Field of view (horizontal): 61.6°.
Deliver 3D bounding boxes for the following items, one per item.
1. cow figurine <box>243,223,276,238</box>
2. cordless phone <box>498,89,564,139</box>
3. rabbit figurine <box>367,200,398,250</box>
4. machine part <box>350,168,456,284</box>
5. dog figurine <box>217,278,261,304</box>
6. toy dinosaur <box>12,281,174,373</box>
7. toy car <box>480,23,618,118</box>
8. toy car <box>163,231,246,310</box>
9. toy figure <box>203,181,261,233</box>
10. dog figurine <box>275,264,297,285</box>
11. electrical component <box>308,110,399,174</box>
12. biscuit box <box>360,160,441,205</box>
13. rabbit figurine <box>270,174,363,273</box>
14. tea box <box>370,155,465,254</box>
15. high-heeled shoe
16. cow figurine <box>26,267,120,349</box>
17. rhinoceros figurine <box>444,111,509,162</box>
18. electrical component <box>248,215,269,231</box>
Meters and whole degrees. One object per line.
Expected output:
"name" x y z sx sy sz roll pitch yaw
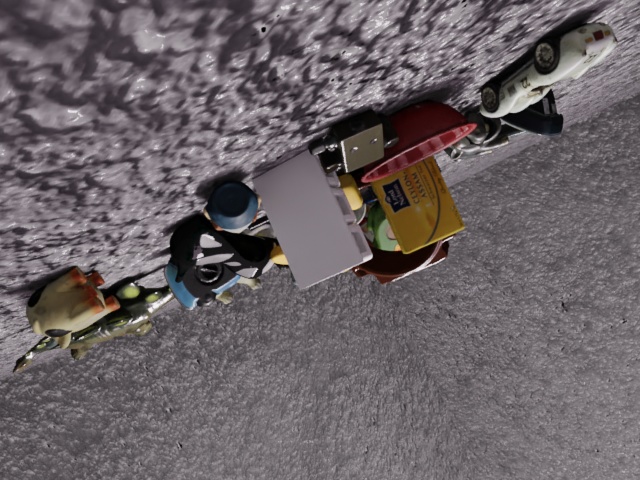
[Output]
"cow figurine" -0.085 -0.016 1.097 0.098 0.068 0.167 -31 176 14
"cordless phone" 0.347 -0.210 1.006 0.184 0.088 0.146 -16 -177 37
"rabbit figurine" 0.139 -0.074 1.156 0.121 0.159 0.170 -27 -142 13
"machine part" 0.118 -0.035 0.929 0.201 0.201 0.087 -26 -159 25
"dog figurine" -0.214 0.053 1.152 0.172 0.121 0.190 -27 163 -7
"toy dinosaur" -0.400 0.145 1.075 0.471 0.105 0.198 -28 174 -7
"toy car" 0.278 -0.207 0.680 0.073 0.056 0.202 -24 176 -18
"toy car" -0.202 0.041 0.955 0.162 0.109 0.103 -35 -157 -21
"toy figure" -0.108 -0.036 0.659 0.064 0.057 0.154 14 173 -6
"dog figurine" -0.025 -0.021 1.215 0.108 0.192 0.219 -18 139 -40
"electrical component" 0.037 -0.112 0.612 0.102 0.045 0.078 -27 149 1
"biscuit box" 0.145 -0.124 1.043 0.203 0.059 0.063 -23 176 -35
"rabbit figurine" -0.002 -0.003 0.862 0.162 0.122 0.173 -11 139 12
"tea box" 0.135 -0.074 0.807 0.098 0.169 0.068 -26 178 3
"high-heeled shoe" -0.126 -0.004 0.831 0.249 0.086 0.145 -21 151 -46
"cow figurine" -0.365 0.103 0.776 0.127 0.085 0.195 -30 -179 -13
"rhinoceros figurine" 0.257 -0.181 0.921 0.112 0.073 0.190 -14 179 5
"electrical component" -0.053 -0.058 0.755 0.119 0.047 0.075 -24 177 1
